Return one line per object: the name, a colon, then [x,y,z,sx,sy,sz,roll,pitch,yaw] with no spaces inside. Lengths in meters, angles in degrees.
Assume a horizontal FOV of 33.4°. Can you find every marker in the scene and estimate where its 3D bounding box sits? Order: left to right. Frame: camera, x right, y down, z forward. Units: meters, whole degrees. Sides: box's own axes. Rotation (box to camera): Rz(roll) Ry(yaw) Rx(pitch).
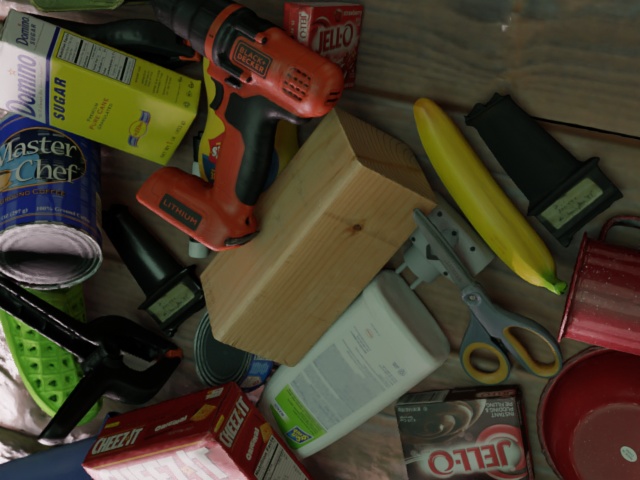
marker: [-0.113,-0.043,1.009,0.020,0.020,0.121,9,106,19]

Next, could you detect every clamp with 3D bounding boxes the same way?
clamp: [-0.211,0.102,0.990,0.036,0.209,0.164,-39,71,25]
clamp: [-0.194,-0.178,0.962,0.172,0.120,0.039,-3,82,17]

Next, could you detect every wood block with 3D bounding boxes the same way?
wood block: [-0.006,0.002,0.921,0.090,0.090,0.206,24,118,-32]

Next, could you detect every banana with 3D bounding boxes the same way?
banana: [0.141,-0.034,0.889,0.037,0.070,0.198,-35,79,-13]

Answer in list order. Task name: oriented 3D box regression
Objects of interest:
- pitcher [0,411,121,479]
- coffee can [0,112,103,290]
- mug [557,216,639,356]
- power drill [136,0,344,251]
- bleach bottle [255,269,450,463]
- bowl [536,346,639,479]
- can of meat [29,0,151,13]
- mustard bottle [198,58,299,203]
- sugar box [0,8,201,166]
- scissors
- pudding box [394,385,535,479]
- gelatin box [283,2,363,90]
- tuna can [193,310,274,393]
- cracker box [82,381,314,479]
pitcher: [-0.273,0.286,1.093,0.243,0.149,0.145,-17,123,27]
coffee can: [-0.252,-0.040,0.983,0.103,0.102,0.140,-28,51,25]
mug: [0.245,0.036,0.859,0.081,0.093,0.117,14,71,12]
power drill: [-0.087,-0.100,0.875,0.185,0.057,0.188,34,117,21]
bleach bottle: [-0.004,0.137,0.989,0.251,0.068,0.102,-39,86,27]
bowl: [0.259,0.170,0.897,0.162,0.055,0.162,5,105,20]
can of meat: [-0.198,-0.236,0.960,0.102,0.083,0.057,2,103,21]
mustard bottle: [-0.063,-0.085,0.958,0.096,0.058,0.192,13,108,23]
sugar box: [-0.202,-0.132,0.945,0.176,0.048,0.093,17,145,-18]
scissors: [0.121,0.060,0.907,0.201,0.016,0.096,40,128,-15]
pudding box: [0.130,0.180,0.958,0.114,0.039,0.090,-7,101,23]
gelatin box: [0.001,-0.162,0.896,0.030,0.089,0.073,15,108,27]
tuna can: [-0.080,0.101,1.004,0.086,0.033,0.086,-10,76,45]
cracker box: [-0.093,0.245,0.998,0.164,0.072,0.213,-20,118,31]
